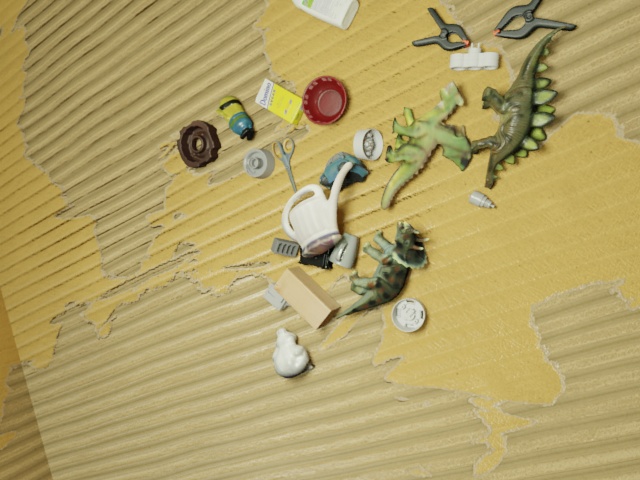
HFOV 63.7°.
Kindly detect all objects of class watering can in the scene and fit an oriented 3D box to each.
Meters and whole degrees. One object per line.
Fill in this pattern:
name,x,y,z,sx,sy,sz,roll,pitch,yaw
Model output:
watering can,0.005,-0.082,1.624,0.343,0.104,0.227,-32,71,37

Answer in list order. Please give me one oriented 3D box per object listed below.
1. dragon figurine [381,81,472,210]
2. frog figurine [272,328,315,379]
dragon figurine,0.331,-0.270,1.545,0.243,0.123,0.406,13,102,16
frog figurine,-0.107,0.381,1.753,0.136,0.124,0.159,-16,98,44
